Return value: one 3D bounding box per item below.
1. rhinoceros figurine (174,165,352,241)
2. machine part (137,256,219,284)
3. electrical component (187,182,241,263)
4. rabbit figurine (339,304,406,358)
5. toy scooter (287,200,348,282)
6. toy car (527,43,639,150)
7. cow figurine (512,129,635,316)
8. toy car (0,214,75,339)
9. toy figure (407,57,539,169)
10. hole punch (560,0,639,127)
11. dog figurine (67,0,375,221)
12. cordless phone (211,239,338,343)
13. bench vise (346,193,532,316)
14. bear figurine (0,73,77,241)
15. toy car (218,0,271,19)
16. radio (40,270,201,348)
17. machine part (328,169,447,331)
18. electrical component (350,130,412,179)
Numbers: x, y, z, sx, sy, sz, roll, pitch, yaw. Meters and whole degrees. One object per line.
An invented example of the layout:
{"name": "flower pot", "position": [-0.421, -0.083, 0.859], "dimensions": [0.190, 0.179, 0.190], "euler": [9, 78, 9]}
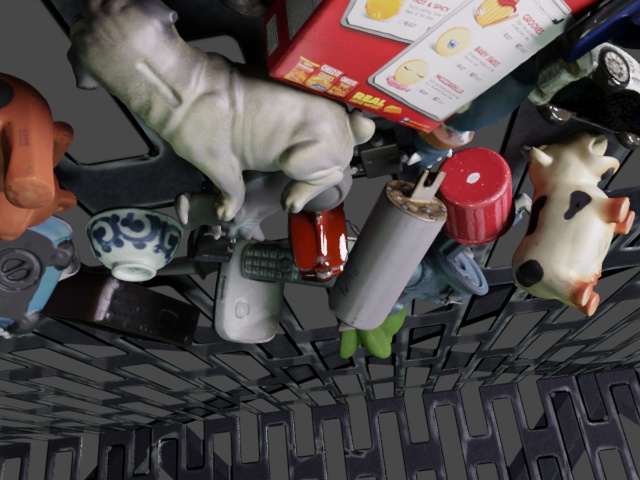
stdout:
{"name": "rhinoceros figurine", "position": [-0.058, -0.051, 0.537], "dimensions": [0.190, 0.112, 0.073], "euler": [-9, 160, 23]}
{"name": "machine part", "position": [-0.207, 0.036, 0.781], "dimensions": [0.139, 0.039, 0.084], "euler": [-7, 161, -3]}
{"name": "electrical component", "position": [-0.131, -0.010, 0.654], "dimensions": [0.048, 0.075, 0.119], "euler": [4, 149, -19]}
{"name": "rabbit figurine", "position": [0.062, 0.110, 0.865], "dimensions": [0.121, 0.159, 0.170], "euler": [-7, 160, 26]}
{"name": "toy scooter", "position": [-0.001, -0.002, 0.632], "dimensions": [0.075, 0.135, 0.183], "euler": [-6, 156, -2]}
{"name": "toy car", "position": [0.284, -0.135, 0.510], "dimensions": [0.202, 0.056, 0.073], "euler": [8, 158, -27]}
{"name": "cow figurine", "position": [0.270, -0.029, 0.596], "dimensions": [0.127, 0.194, 0.085], "euler": [20, 179, 36]}
{"name": "toy car", "position": [-0.361, 0.028, 0.636], "dimensions": [0.109, 0.161, 0.103], "euler": [18, -171, -27]}
{"name": "toy figure", "position": [0.134, -0.118, 0.507], "dimensions": [0.064, 0.058, 0.154], "euler": [14, 154, -23]}
{"name": "hole punch", "position": [0.245, -0.141, 0.372], "dimensions": [0.116, 0.092, 0.142], "euler": [-39, 171, 25]}
{"name": "dog figurine", "position": [-0.065, -0.113, 0.405], "dimensions": [0.172, 0.121, 0.190], "euler": [-21, 147, 12]}
{"name": "cordless phone", "position": [-0.050, 0.075, 0.748], "dimensions": [0.184, 0.146, 0.088], "euler": [6, 174, 7]}
{"name": "bench vise", "position": [0.176, 0.012, 0.735], "dimensions": [0.223, 0.129, 0.240], "euler": [28, 121, -38]}
{"name": "bear figurine", "position": [-0.285, -0.049, 0.477], "dimensions": [0.120, 0.132, 0.195], "euler": [5, 147, -20]}
{"name": "toy car", "position": [-0.097, -0.190, 0.299], "dimensions": [0.202, 0.053, 0.089], "euler": [3, 148, -27]}
{"name": "radio", "position": [-0.301, 0.111, 0.837], "dimensions": [0.131, 0.073, 0.229], "euler": [3, 163, 27]}
{"name": "machine part", "position": [0.073, 0.021, 0.616], "dimensions": [0.079, 0.079, 0.243], "euler": [7, 127, -27]}
{"name": "electrical component", "position": [0.065, -0.093, 0.584], "dimensions": [0.094, 0.021, 0.063], "euler": [-10, 155, 9]}
